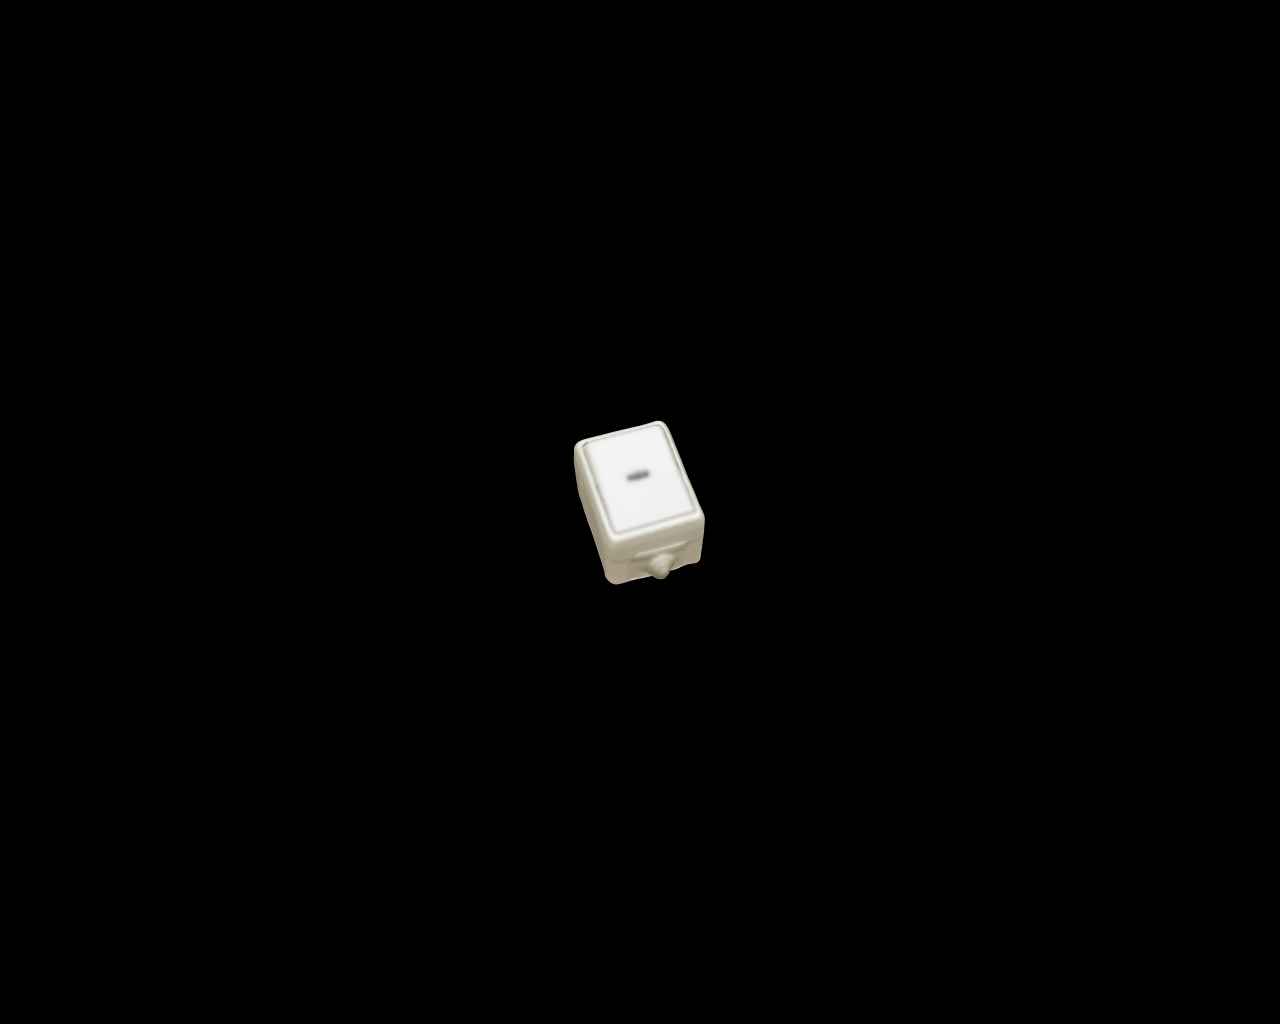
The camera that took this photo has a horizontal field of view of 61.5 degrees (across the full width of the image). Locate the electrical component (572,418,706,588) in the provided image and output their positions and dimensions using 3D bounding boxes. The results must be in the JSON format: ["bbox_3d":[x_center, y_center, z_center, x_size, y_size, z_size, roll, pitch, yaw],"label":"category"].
[{"bbox_3d":[0.001,-0.003,0.650,0.062,0.096,0.061,-15,-32,-9],"label":"electrical component"}]
